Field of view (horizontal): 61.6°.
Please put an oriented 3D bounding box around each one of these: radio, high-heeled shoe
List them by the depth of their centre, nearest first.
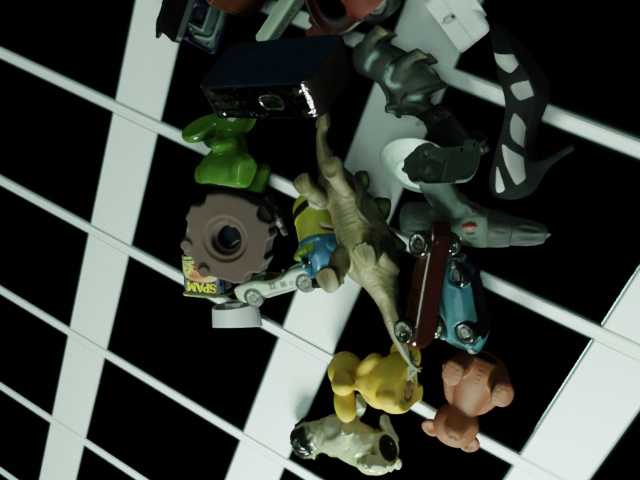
[{"bbox_3d":[0.279,-0.187,0.820,0.145,0.086,0.248,-29,85,40],"label":"high-heeled shoe"},{"bbox_3d":[-0.074,-0.262,0.874,0.230,0.131,0.073,6,143,31],"label":"radio"}]

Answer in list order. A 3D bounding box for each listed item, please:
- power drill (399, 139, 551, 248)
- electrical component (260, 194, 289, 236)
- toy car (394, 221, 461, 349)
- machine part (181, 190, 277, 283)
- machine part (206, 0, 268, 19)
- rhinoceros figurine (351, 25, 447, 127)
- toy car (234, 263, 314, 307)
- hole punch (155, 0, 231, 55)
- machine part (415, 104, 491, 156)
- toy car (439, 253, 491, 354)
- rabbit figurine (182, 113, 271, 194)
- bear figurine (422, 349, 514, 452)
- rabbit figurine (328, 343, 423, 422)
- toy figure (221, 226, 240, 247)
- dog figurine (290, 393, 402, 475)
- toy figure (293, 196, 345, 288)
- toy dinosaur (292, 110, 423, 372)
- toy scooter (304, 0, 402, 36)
[{"bbox_3d":[0.224,-0.061,0.821,0.232,0.207,0.086,3,65,28],"label":"power drill"},{"bbox_3d":[-0.114,-0.043,1.020,0.078,0.045,0.102,-20,96,26],"label":"electrical component"},{"bbox_3d":[0.162,0.069,0.828,0.053,0.089,0.202,19,106,51],"label":"toy car"},{"bbox_3d":[-0.166,-0.006,0.986,0.179,0.056,0.179,2,100,10],"label":"machine part"},{"bbox_3d":[-0.166,-0.462,0.843,0.087,0.201,0.201,-35,89,23],"label":"machine part"},{"bbox_3d":[0.130,-0.254,0.854,0.190,0.073,0.112,42,113,6],"label":"rhinoceros figurine"},{"bbox_3d":[-0.068,0.078,1.017,0.202,0.073,0.056,-18,97,24],"label":"toy car"},{"bbox_3d":[-0.224,-0.404,0.956,0.116,0.092,0.142,46,122,38],"label":"hole punch"},{"bbox_3d":[0.206,-0.159,0.832,0.084,0.138,0.039,-30,47,28],"label":"machine part"},{"bbox_3d":[0.220,0.108,0.898,0.103,0.109,0.161,-12,95,31],"label":"toy car"},{"bbox_3d":[-0.162,-0.179,0.984,0.159,0.121,0.170,9,89,26],"label":"rabbit figurine"},{"bbox_3d":[0.246,0.288,0.925,0.120,0.132,0.195,25,105,16],"label":"bear figurine"},{"bbox_3d":[0.084,0.259,0.981,0.173,0.162,0.121,11,121,36],"label":"rabbit figurine"},{"bbox_3d":[-0.168,-0.002,1.045,0.058,0.064,0.154,-33,96,-12],"label":"toy figure"},{"bbox_3d":[0.047,0.408,1.060,0.172,0.121,0.190,53,129,5],"label":"dog figurine"},{"bbox_3d":[-0.005,-0.003,0.936,0.089,0.082,0.180,-14,71,27],"label":"toy figure"},{"bbox_3d":[0.076,0.013,0.872,0.105,0.198,0.471,-14,92,29],"label":"toy dinosaur"},{"bbox_3d":[0.029,-0.378,0.845,0.184,0.075,0.135,-28,116,30],"label":"toy scooter"}]
